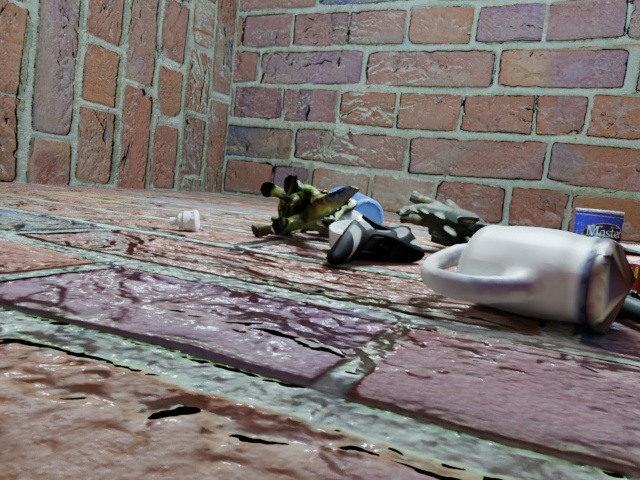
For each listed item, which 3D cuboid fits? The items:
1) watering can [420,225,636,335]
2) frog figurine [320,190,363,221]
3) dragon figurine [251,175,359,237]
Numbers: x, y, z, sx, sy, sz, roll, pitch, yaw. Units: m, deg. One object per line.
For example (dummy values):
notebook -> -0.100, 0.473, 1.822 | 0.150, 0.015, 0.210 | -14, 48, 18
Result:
watering can -> 0.273, 0.030, 0.655 | 0.225, 0.103, 0.350 | 9, 14, 37
frog figurine -> 0.055, -0.042, 1.352 | 0.137, 0.125, 0.156 | -1, -34, 22
dragon figurine -> 0.004, -0.058, 1.155 | 0.242, 0.123, 0.409 | 10, -9, -43
